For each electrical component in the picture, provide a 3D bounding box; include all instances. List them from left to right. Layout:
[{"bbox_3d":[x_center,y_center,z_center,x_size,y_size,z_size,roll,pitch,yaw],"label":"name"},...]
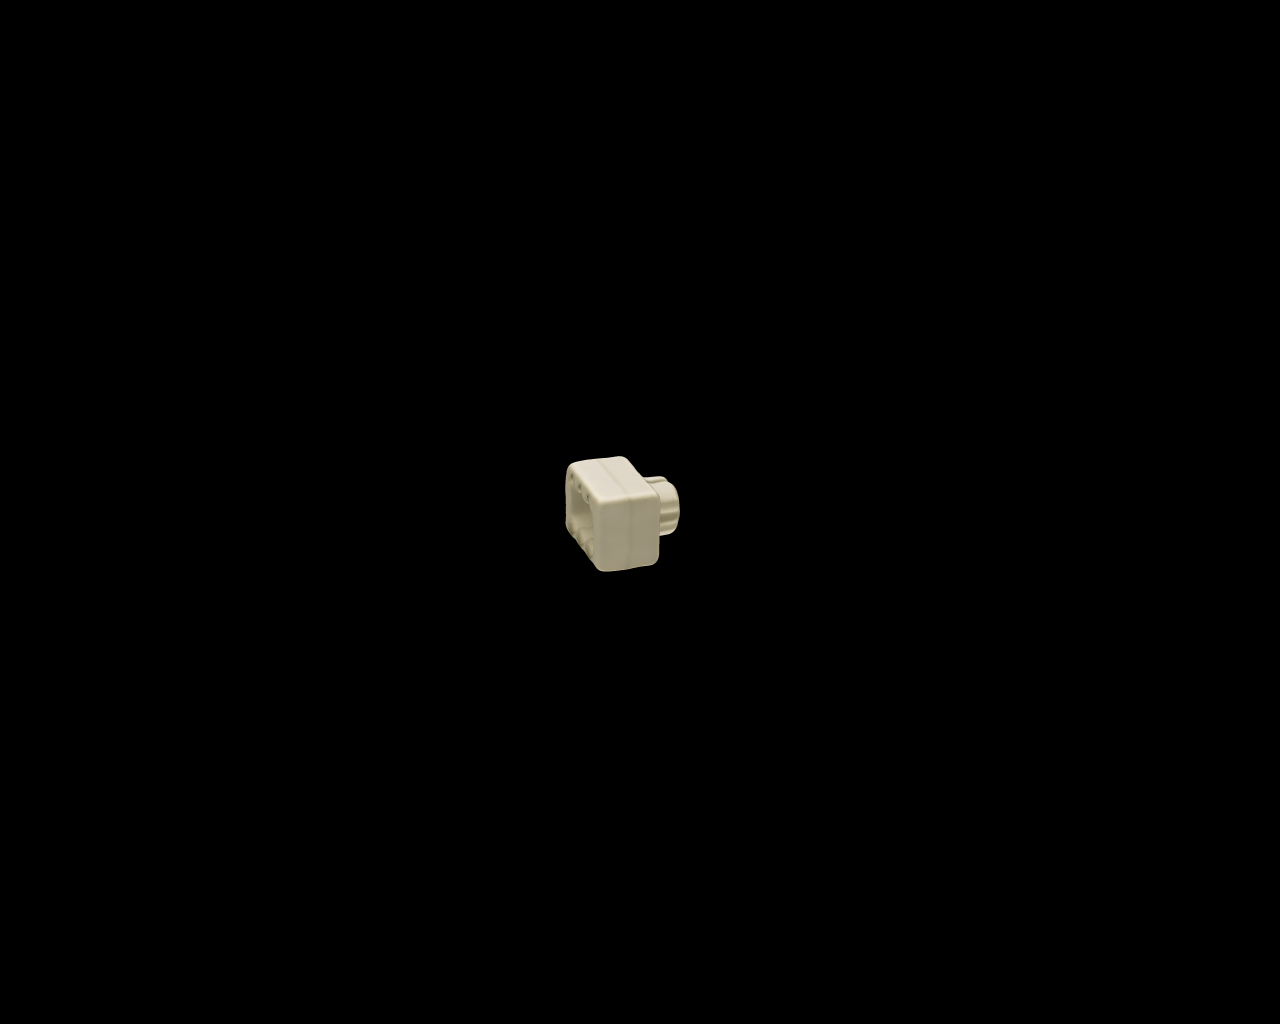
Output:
[{"bbox_3d":[0.001,-0.003,0.650,0.077,0.047,0.066,-8,26,-18],"label":"electrical component"}]
